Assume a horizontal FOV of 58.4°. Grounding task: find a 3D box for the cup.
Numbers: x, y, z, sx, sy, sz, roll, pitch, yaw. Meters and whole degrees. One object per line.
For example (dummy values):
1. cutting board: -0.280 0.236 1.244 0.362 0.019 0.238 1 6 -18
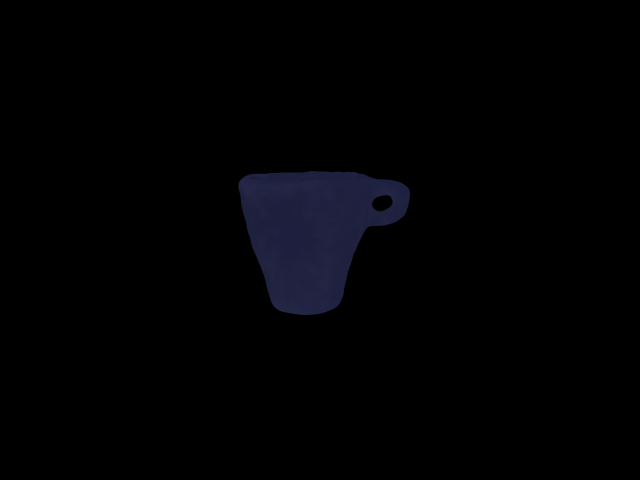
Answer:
1. cup: 0.004 0.001 0.400 0.118 0.095 0.091 -1 11 -7
